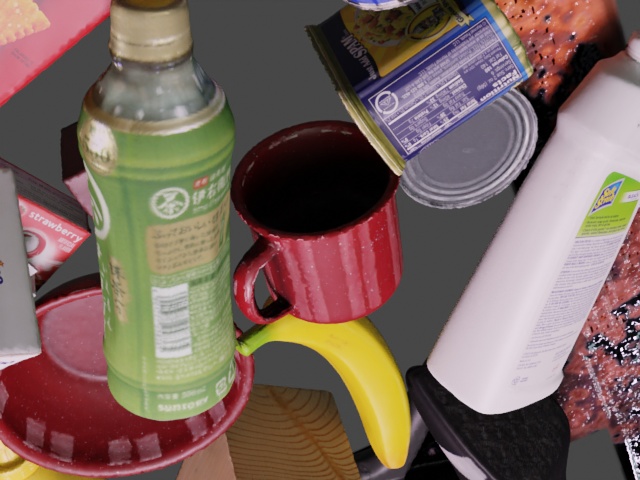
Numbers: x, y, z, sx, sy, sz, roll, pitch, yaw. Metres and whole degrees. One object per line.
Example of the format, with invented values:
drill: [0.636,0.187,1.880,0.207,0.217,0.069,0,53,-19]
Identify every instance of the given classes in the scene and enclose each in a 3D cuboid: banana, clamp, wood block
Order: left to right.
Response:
wood block: [-0.055,0.207,0.754,0.090,0.091,0.206,8,125,-23]
banana: [0.015,0.081,0.683,0.069,0.037,0.197,-55,133,-10]
clamp: [0.052,0.172,0.791,0.210,0.036,0.164,-31,128,5]

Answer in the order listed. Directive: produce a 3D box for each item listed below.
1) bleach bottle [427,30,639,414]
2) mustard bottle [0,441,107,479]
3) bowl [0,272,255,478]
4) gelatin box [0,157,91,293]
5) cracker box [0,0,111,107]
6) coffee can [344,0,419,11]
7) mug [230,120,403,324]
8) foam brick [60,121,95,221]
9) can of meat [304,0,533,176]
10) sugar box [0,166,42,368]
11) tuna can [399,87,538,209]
bleach bottle: [0.154,-0.013,0.648,0.102,0.068,0.251,-11,131,-47]
mustard bottle: [-0.184,0.187,0.721,0.096,0.058,0.191,-4,131,11]
bowl: [-0.123,0.072,0.648,0.162,0.055,0.162,-8,130,-10]
gelatin box: [-0.183,-0.006,0.585,0.089,0.030,0.073,32,114,-34]
cracker box: [-0.164,-0.145,0.450,0.214,0.072,0.164,-36,129,13]
coffee can: [0.010,-0.182,0.447,0.103,0.103,0.140,-35,131,13]
mug: [-0.004,0.001,0.593,0.117,0.093,0.081,-47,145,-29]
foam brick: [-0.097,-0.030,0.575,0.051,0.053,0.078,-27,129,6]
can of meat: [0.049,-0.094,0.533,0.084,0.102,0.057,-35,128,10]
sugar box: [-0.216,0.031,0.522,0.177,0.093,0.048,-20,166,33]
tuna can: [0.078,-0.062,0.611,0.086,0.034,0.086,-8,130,-10]
